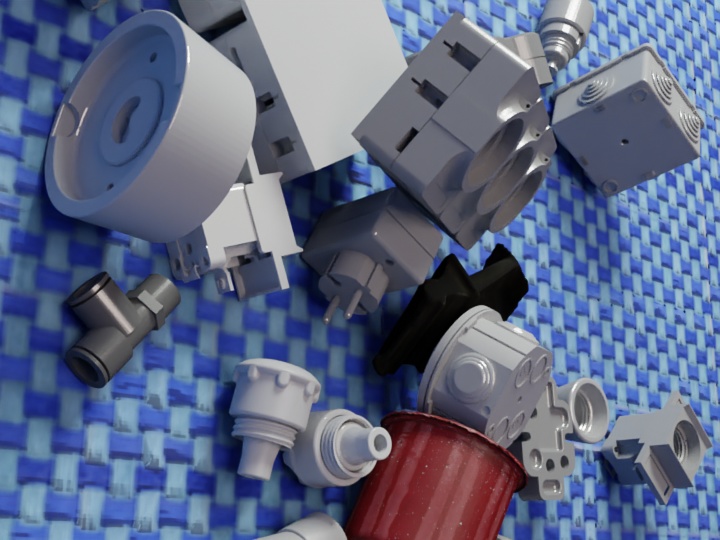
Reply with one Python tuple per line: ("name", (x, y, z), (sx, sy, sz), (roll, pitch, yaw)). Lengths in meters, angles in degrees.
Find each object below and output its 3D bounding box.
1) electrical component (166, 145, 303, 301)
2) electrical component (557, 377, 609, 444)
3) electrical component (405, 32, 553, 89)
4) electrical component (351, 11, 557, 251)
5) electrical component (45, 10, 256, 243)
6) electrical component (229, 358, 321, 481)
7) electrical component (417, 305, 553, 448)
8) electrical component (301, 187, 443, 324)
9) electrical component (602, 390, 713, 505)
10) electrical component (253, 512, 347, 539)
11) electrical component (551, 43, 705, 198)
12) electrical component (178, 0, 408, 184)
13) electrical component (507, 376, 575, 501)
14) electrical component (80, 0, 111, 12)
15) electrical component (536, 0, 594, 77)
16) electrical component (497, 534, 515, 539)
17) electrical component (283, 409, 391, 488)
("electrical component", (-0.072, -0.023, 0.585), (0.064, 0.042, 0.081), (-14, 88, -43))
("electrical component", (0.136, 0.099, 0.740), (0.045, 0.055, 0.045), (13, 71, -41))
("electrical component", (0.086, -0.119, 0.752), (0.138, 0.052, 0.073), (-18, 92, -44))
("electrical component", (0.065, -0.073, 0.638), (0.062, 0.089, 0.150), (41, 2, 19))
("electrical component", (-0.098, -0.065, 0.530), (0.060, 0.108, 0.108), (27, 61, -42))
("electrical component", (-0.050, 0.081, 0.578), (0.048, 0.048, 0.062), (26, 69, -36))
("electrical component", (0.074, 0.066, 0.641), (0.080, 0.051, 0.080), (-38, 143, -36))
("electrical component", (0.000, 0.000, 0.630), (0.047, 0.066, 0.076), (45, 53, -26))
("electrical component", (0.221, 0.133, 0.805), (0.042, 0.064, 0.081), (57, 48, -15))
("electrical component", (-0.037, 0.155, 0.573), (0.065, 0.044, 0.044), (-17, 91, -49))
("electrical component", (0.206, -0.112, 0.833), (0.099, 0.100, 0.048), (46, 39, -25))
("electrical component", (-0.046, -0.152, 0.630), (0.105, 0.060, 0.186), (-29, 99, -44))
("electrical component", (0.100, 0.111, 0.702), (0.058, 0.057, 0.078), (9, 73, -42))
("electrical component", (-0.144, -0.200, 0.547), (0.063, 0.079, 0.121), (-35, 105, -20))
("electrical component", (0.158, -0.183, 0.845), (0.040, 0.040, 0.078), (41, 54, -29))
("electrical component", (0.098, 0.241, 0.669), (0.074, 0.052, 0.138), (26, 62, -36))
("electrical component", (-0.010, 0.098, 0.598), (0.043, 0.062, 0.043), (13, 71, -41))
